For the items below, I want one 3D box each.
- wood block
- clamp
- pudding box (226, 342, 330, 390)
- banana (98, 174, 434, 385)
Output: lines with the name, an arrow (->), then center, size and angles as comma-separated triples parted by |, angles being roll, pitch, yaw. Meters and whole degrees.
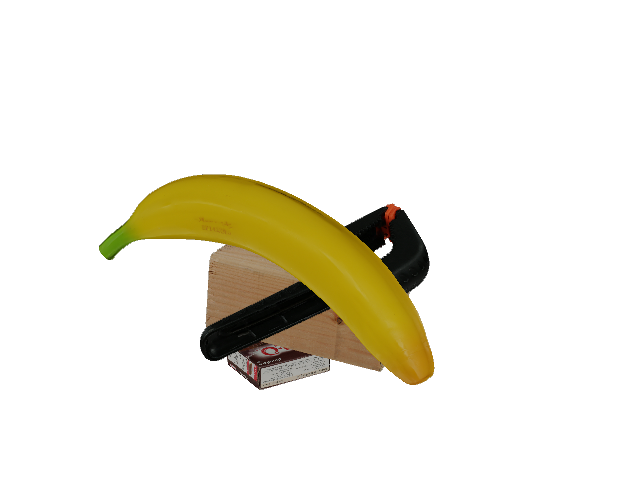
wood block -> -0.014, 0.066, 1.182 | 0.206, 0.091, 0.090 | 13, 22, 17
clamp -> 0.014, 0.034, 0.791 | 0.165, 0.036, 0.209 | 1, 30, 17
pudding box -> -0.056, 0.155, 1.424 | 0.113, 0.039, 0.090 | -14, 23, -30
banana -> -0.022, 0.009, 0.569 | 0.198, 0.070, 0.037 | 21, 11, 18
